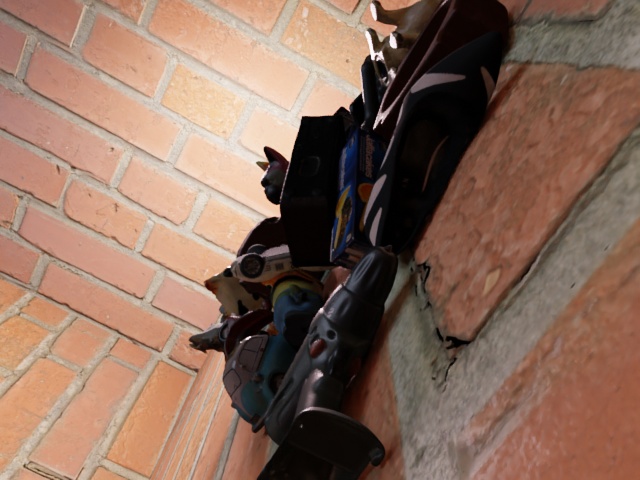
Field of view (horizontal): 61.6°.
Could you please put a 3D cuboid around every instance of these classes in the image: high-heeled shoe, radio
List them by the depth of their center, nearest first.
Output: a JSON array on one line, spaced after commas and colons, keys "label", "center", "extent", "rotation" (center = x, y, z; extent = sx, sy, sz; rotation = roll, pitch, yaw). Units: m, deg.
[{"label": "high-heeled shoe", "center": [0.119, -0.094, 0.575], "extent": [0.145, 0.086, 0.248], "rotation": [-75, 10, -52]}, {"label": "radio", "center": [-0.002, -0.082, 0.820], "extent": [0.130, 0.073, 0.230], "rotation": [78, -165, -46]}]

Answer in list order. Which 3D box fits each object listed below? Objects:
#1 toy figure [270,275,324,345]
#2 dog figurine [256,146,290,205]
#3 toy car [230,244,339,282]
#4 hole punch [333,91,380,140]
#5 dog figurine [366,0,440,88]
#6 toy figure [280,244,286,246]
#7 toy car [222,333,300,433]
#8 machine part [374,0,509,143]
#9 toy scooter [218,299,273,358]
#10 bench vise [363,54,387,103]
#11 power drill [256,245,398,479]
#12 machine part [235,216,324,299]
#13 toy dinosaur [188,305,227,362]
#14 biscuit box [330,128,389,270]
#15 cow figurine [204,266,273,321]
[{"label": "toy figure", "center": [-0.037, 0.103, 0.842], "extent": [0.082, 0.089, 0.180], "rotation": [-55, 6, 10]}, {"label": "dog figurine", "center": [-0.014, -0.132, 1.060], "extent": [0.191, 0.219, 0.108], "rotation": [-65, 11, -21]}, {"label": "toy car", "center": [-0.049, 0.030, 0.886], "extent": [0.073, 0.202, 0.056], "rotation": [-82, -20, -76]}, {"label": "hole punch", "center": [0.074, -0.215, 1.046], "extent": [0.092, 0.115, 0.142], "rotation": [-21, 22, 35]}, {"label": "dog figurine", "center": [0.187, -0.341, 0.893], "extent": [0.191, 0.121, 0.172], "rotation": [-21, -13, -8]}, {"label": "toy figure", "center": [-0.001, -0.002, 0.956], "extent": [0.154, 0.064, 0.057], "rotation": [-38, -39, -6]}, {"label": "toy car", "center": [-0.095, 0.202, 0.831], "extent": [0.109, 0.103, 0.162], "rotation": [-54, 12, 41]}, {"label": "machine part", "center": [0.164, -0.230, 0.732], "extent": [0.201, 0.087, 0.201], "rotation": [-55, 11, 42]}, {"label": "toy scooter", "center": [-0.117, 0.186, 0.967], "extent": [0.135, 0.075, 0.184], "rotation": [-48, 45, 17]}, {"label": "bench vise", "center": [0.139, -0.328, 1.122], "extent": [0.223, 0.129, 0.240], "rotation": [-64, 1, -27]}, {"label": "power drill", "center": [0.010, 0.127, 0.491], "extent": [0.232, 0.086, 0.207], "rotation": [-61, 11, 18]}, {"label": "machine part", "center": [-0.073, 0.041, 1.029], "extent": [0.179, 0.179, 0.056], "rotation": [-63, 10, -12]}, {"label": "toy dinosaur", "center": [-0.141, 0.130, 1.302], "extent": [0.131, 0.192, 0.405], "rotation": [25, 64, 42]}, {"label": "biscuit box", "center": [0.059, -0.056, 0.716], "extent": [0.059, 0.063, 0.203], "rotation": [-49, 28, 47]}, {"label": "cow figurine", "center": [-0.144, 0.136, 1.135], "extent": [0.127, 0.195, 0.085], "rotation": [-35, -18, -4]}]
